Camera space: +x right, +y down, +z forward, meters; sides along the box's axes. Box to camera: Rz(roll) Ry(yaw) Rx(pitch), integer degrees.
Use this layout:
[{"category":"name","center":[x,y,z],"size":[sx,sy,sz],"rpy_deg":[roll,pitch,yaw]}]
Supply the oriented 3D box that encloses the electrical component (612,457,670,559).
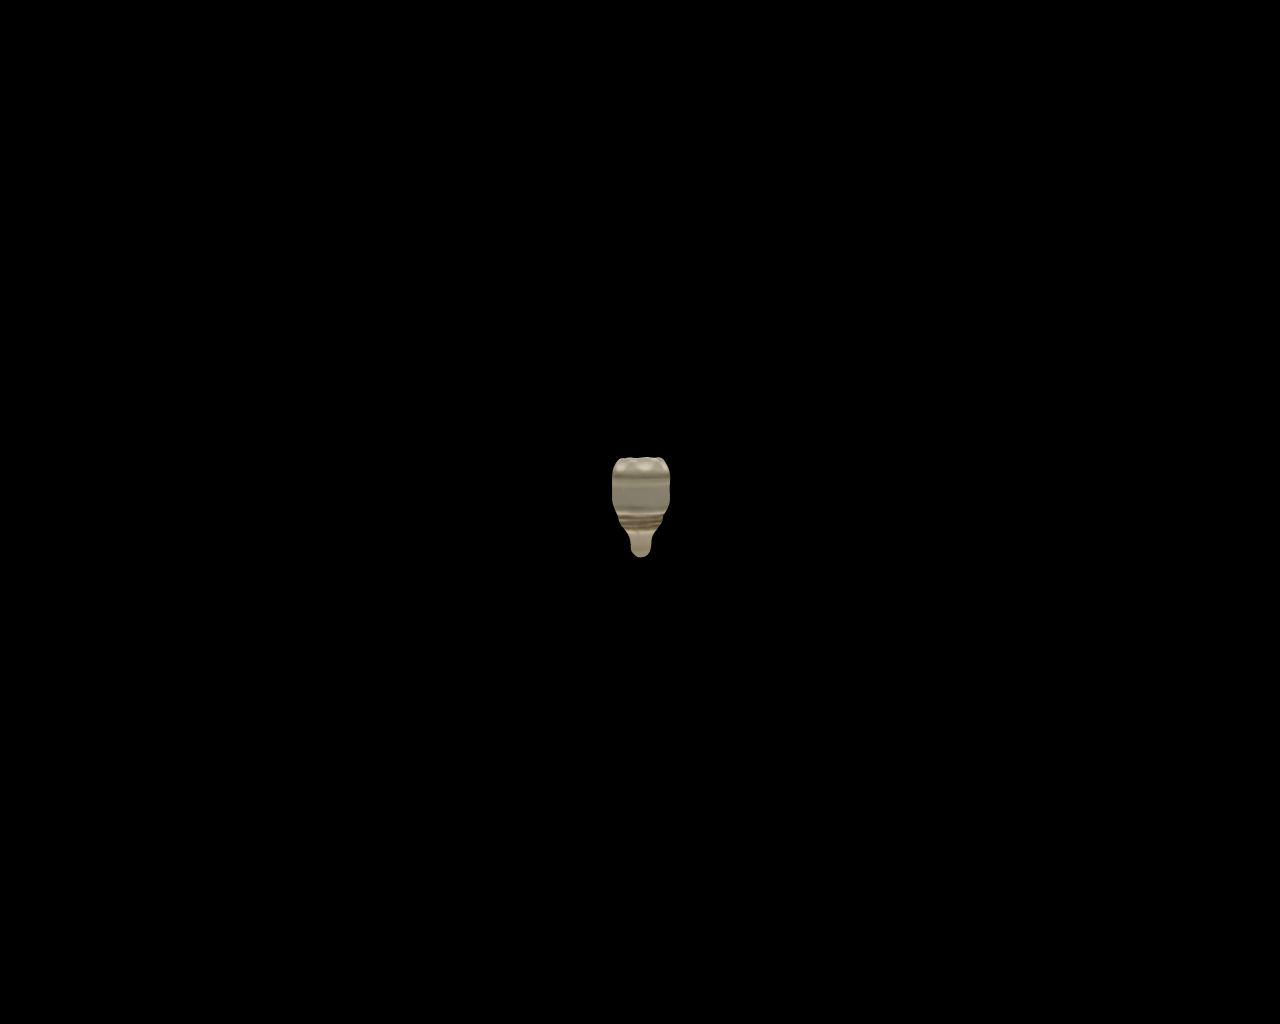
[{"category":"electrical component","center":[0.001,-0.003,0.650],"size":[0.035,0.061,0.035],"rpy_deg":[0,4,0]}]
